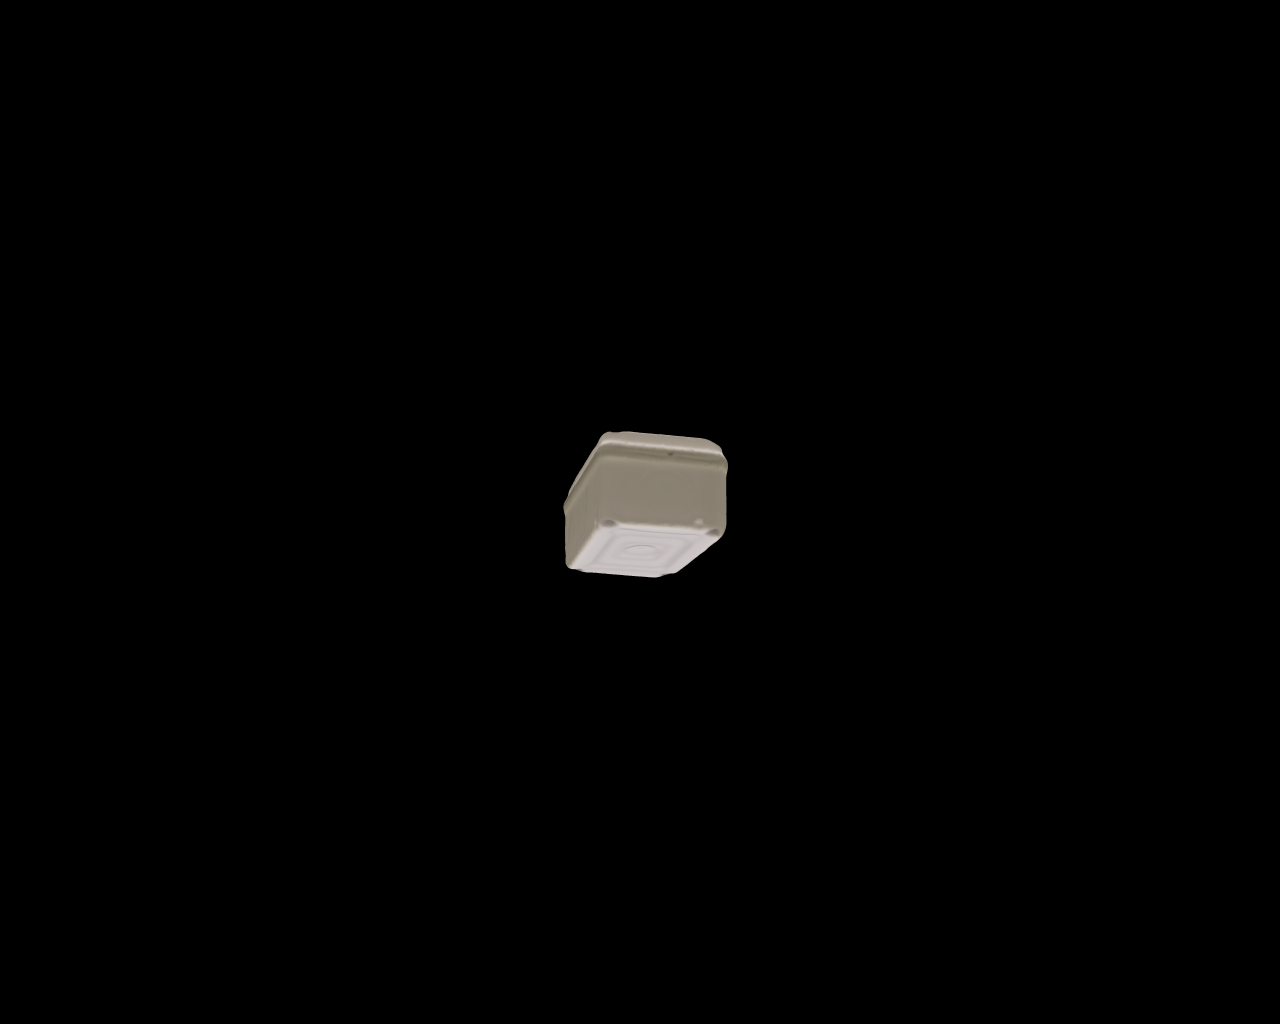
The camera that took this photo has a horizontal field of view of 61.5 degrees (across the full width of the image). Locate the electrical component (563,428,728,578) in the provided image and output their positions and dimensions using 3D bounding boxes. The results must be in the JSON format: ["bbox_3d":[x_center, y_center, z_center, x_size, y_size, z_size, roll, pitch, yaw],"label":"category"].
[{"bbox_3d":[0.001,-0.003,0.650,0.078,0.057,0.113,5,-19,-15],"label":"electrical component"}]
